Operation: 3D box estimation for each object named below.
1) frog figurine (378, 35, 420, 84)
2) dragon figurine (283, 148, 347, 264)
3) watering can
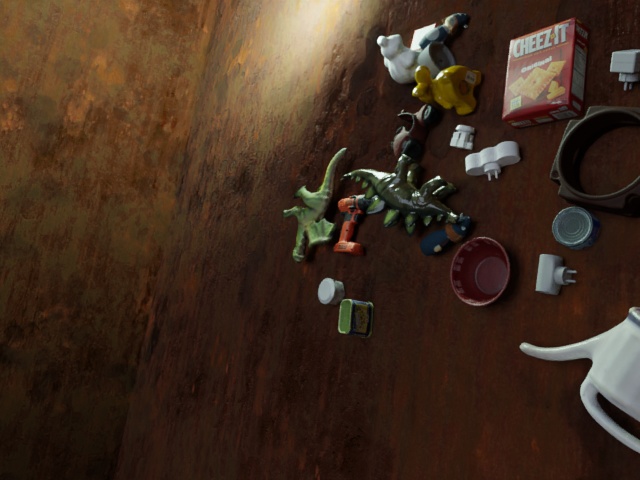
[{"bbox_3d":[0.238,-0.541,1.541,0.159,0.121,0.139,15,14,-36],"label":"frog figurine"},{"bbox_3d":[0.005,-0.086,1.701,0.122,0.403,0.248,13,36,-36],"label":"dragon figurine"},{"bbox_3d":[0.525,0.215,0.896,0.103,0.222,0.353,18,15,-37],"label":"watering can"}]
